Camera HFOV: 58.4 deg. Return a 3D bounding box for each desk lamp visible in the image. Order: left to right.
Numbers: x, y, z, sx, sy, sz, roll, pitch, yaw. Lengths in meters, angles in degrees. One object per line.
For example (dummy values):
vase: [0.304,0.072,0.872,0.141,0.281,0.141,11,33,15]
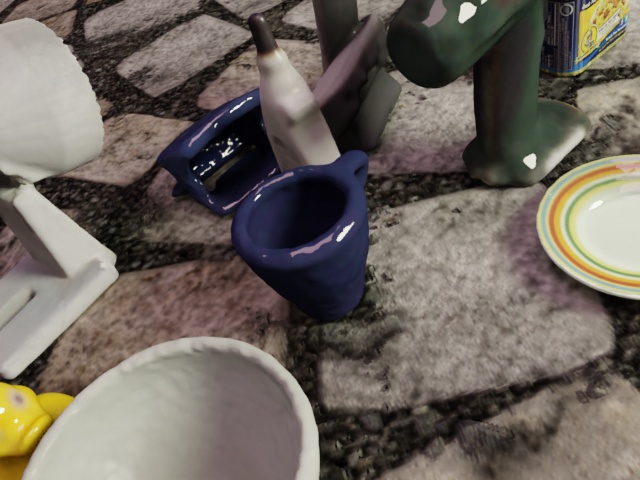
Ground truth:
desk lamp: [-0.251,-0.036,0.453,0.117,0.214,0.203,16,55,34]

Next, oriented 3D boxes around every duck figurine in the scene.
duck figurine: [-0.200,0.123,0.370,0.104,0.086,0.077,7,50,27]

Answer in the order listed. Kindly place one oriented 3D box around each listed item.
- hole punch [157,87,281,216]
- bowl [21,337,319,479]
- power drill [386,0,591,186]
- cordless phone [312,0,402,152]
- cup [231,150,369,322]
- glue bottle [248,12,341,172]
hole punch: [-0.097,-0.091,0.536,0.109,0.091,0.100,-43,47,-21]
bowl: [-0.073,0.140,0.310,0.167,0.075,0.167,-11,44,11]
power drill: [0.148,-0.153,0.414,0.230,0.209,0.075,-41,47,-19]
cordless phone: [0.005,-0.181,0.515,0.094,0.185,0.147,0,48,22]
cup: [0.004,0.001,0.402,0.091,0.095,0.118,20,57,35]
glue bottle: [-0.020,-0.095,0.449,0.037,0.173,0.078,-36,45,-14]
